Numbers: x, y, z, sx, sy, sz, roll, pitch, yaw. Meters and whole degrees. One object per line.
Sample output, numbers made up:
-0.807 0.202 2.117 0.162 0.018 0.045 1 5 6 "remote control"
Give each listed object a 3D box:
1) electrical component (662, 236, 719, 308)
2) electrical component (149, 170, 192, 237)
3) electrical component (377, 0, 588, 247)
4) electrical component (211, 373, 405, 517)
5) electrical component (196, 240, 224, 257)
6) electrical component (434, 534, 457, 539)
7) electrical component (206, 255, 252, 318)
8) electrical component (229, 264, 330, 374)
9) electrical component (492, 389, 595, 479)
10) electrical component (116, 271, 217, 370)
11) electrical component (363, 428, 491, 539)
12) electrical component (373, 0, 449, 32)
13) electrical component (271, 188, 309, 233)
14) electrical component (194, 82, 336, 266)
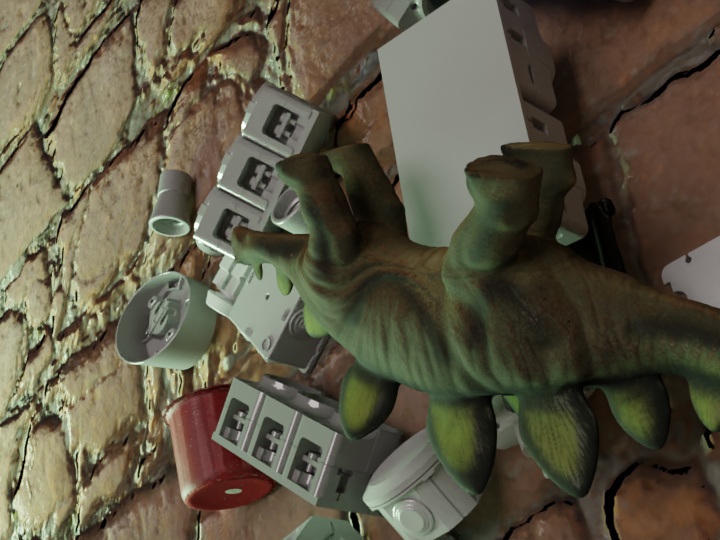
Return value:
0.226 0.007 0.600 0.089 0.056 0.050 -35 51 36 "electrical component"
-0.201 -0.074 1.154 0.044 0.044 0.065 -25 52 42 "electrical component"
0.083 -0.091 0.743 0.105 0.060 0.186 -28 59 36 "electrical component"
-0.033 0.131 0.828 0.150 0.089 0.061 18 89 52 "electrical component"
-0.137 -0.047 1.065 0.048 0.048 0.062 -36 41 35 "electrical component"
0.034 0.215 0.751 0.081 0.043 0.043 -31 53 39 "electrical component"
-0.113 0.017 1.008 0.066 0.048 0.055 30 90 51 "electrical component"
-0.063 0.029 0.940 0.100 0.048 0.099 40 106 50 "electrical component"
0.117 0.096 0.702 0.077 0.043 0.079 -41 48 32 "electrical component"
-0.190 0.051 1.069 0.099 0.064 0.099 -23 58 43 "electrical component"
0.045 0.146 0.735 0.080 0.051 0.080 -40 3 3 "electrical component"
0.063 -0.239 0.902 0.089 0.050 0.055 -57 40 16 "electrical component"
-0.039 -0.040 0.926 0.044 0.065 0.044 -33 34 26 "electrical component"
-0.088 -0.088 0.974 0.150 0.062 0.089 -63 -5 9 "electrical component"
